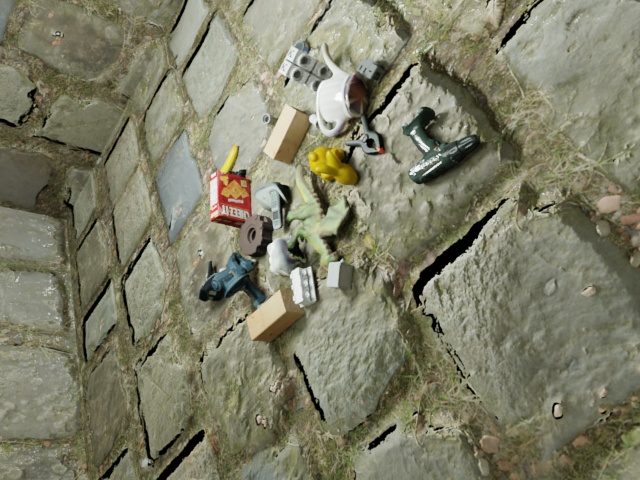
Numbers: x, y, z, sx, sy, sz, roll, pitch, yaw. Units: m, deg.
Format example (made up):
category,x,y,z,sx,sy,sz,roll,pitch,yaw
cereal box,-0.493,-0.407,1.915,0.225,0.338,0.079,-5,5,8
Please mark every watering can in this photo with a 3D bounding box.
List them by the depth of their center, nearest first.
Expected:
category,x,y,z,sx,sy,sz,roll,pitch,yaw
watering can,0.066,-0.538,1.809,0.104,0.347,0.224,1,1,-42

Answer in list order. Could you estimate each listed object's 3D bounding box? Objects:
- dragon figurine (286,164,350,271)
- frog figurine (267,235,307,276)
category,x,y,z,sx,sy,sz,roll,pitch,yaw
dragon figurine,0.005,-0.089,1.767,0.241,0.415,0.121,-9,-15,33
frog figurine,-0.141,0.070,1.842,0.157,0.137,0.125,-35,4,32
